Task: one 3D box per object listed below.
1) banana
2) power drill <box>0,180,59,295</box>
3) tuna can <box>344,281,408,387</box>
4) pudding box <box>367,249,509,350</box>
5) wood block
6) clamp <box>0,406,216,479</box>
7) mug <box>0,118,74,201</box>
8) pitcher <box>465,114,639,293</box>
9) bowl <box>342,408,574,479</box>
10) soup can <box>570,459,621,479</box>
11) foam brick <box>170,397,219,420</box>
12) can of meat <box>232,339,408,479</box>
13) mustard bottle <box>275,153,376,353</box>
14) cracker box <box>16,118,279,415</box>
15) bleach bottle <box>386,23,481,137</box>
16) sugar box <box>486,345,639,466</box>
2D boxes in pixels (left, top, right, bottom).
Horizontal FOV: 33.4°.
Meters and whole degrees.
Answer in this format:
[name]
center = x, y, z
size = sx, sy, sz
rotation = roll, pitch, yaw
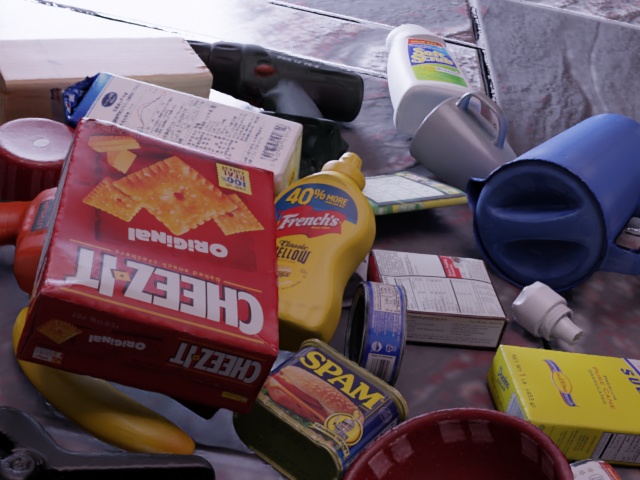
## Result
[banana]
center = -0.171, 0.100, 0.775
size = 0.069, 0.037, 0.198
rotation = -19, 46, -38
[power drill]
center = -0.292, 0.007, 0.826
size = 0.187, 0.057, 0.184
rotation = 3, 36, -1
[tuna can]
center = 0.043, 0.076, 0.848
size = 0.033, 0.086, 0.086
rotation = 8, 34, -7
[pudding box]
center = 0.101, 0.052, 0.948
size = 0.113, 0.039, 0.090
rotation = 4, 36, -11
[wood block]
center = -0.224, -0.145, 1.068
size = 0.205, 0.090, 0.091
rotation = -7, 40, -29
[clamp]
center = -0.192, 0.162, 0.676
size = 0.210, 0.036, 0.164
rotation = 19, 34, 11
[mug]
center = -0.259, -0.056, 0.930
size = 0.117, 0.082, 0.093
rotation = 12, 34, -3
[pitcher]
center = 0.270, -0.044, 1.077
size = 0.242, 0.145, 0.149
rotation = -32, 97, -51
[bowl]
center = 0.090, 0.188, 0.694
size = 0.162, 0.055, 0.162
rotation = -14, 39, 12
[soup can]
center = 0.198, 0.209, 0.727
size = 0.068, 0.069, 0.102
rotation = -3, 37, -24
[foam brick]
center = -0.080, 0.088, 0.814
size = 0.053, 0.051, 0.078
rotation = 27, 36, 19
[can of meat]
center = -0.002, 0.130, 0.779
size = 0.102, 0.057, 0.083
rotation = 31, 40, 25
[mustard bottle]
center = -0.006, 0.001, 0.899
size = 0.096, 0.058, 0.191
rotation = 9, 54, 25
[cracker box]
center = -0.116, 0.010, 0.777
size = 0.164, 0.072, 0.213
rotation = 16, 35, -16
[bleach bottle]
center = 0.122, -0.209, 1.318
size = 0.102, 0.068, 0.251
rotation = 8, 32, -13
[sugar box]
center = 0.233, 0.136, 0.867
size = 0.176, 0.048, 0.093
rotation = 5, 35, -12
